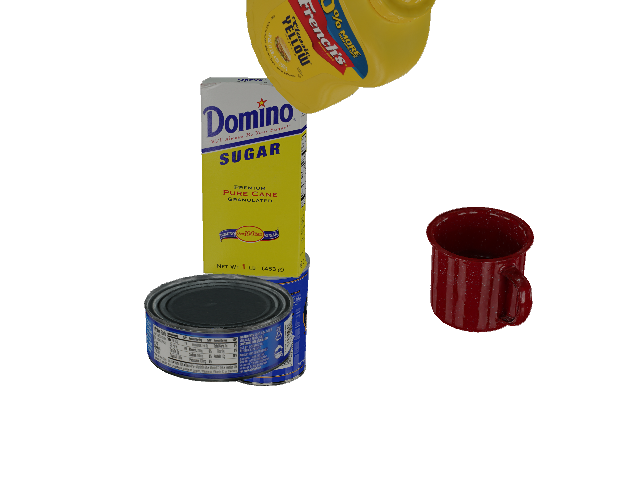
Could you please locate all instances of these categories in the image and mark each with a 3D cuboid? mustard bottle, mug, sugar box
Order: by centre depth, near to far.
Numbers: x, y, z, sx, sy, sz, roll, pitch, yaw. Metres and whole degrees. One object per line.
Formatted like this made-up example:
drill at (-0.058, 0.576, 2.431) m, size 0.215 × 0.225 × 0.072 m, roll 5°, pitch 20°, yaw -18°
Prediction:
mustard bottle at (0.018, -0.140, 0.664) m, size 0.058 × 0.096 × 0.192 m, roll -27°, pitch 8°, yaw -23°
mug at (0.146, 0.033, 0.942) m, size 0.093 × 0.081 × 0.117 m, roll -19°, pitch 36°, yaw -26°
sugar box at (-0.060, -0.057, 0.965) m, size 0.093 × 0.176 × 0.048 m, roll 2°, pitch 16°, yaw 7°

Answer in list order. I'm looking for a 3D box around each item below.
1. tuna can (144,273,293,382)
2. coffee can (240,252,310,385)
tuna can at (-0.058, 0.050, 0.619) m, size 0.086 × 0.034 × 0.086 m, roll 1°, pitch 19°, yaw 0°
coffee can at (-0.065, 0.085, 1.253) m, size 0.103 × 0.140 × 0.103 m, roll 2°, pitch 20°, yaw -1°
